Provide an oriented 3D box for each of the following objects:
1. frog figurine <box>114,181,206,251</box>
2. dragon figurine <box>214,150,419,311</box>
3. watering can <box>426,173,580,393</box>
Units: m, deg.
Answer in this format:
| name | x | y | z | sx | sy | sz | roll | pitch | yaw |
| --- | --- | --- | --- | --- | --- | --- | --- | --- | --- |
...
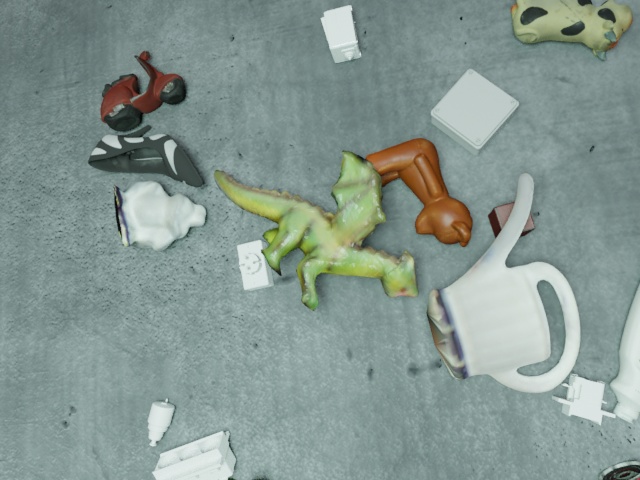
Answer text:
| name | x | y | z | sx | sy | sz | roll | pitch | yaw |
| --- | --- | --- | --- | --- | --- | --- | --- | --- | --- |
| frog figurine | -0.304 | -0.050 | 0.985 | 0.160 | 0.120 | 0.139 | -9 | 66 | -27 |
| dragon figurine | 0.003 | -0.044 | 0.870 | 0.241 | 0.122 | 0.413 | -44 | 77 | 14 |
| watering can | 0.274 | 0.086 | 0.804 | 0.224 | 0.105 | 0.345 | -16 | 98 | 7 |
